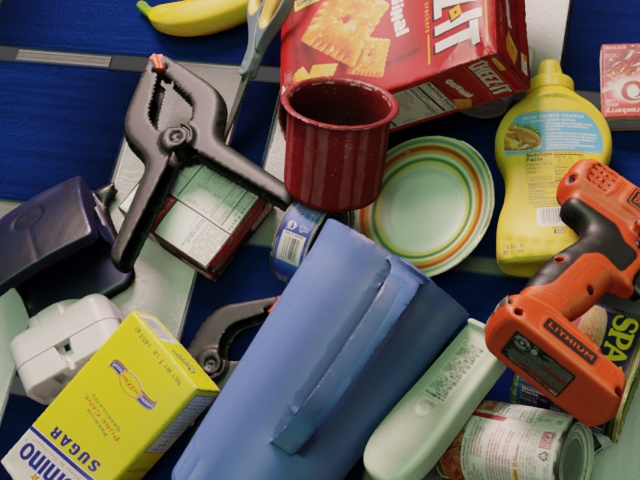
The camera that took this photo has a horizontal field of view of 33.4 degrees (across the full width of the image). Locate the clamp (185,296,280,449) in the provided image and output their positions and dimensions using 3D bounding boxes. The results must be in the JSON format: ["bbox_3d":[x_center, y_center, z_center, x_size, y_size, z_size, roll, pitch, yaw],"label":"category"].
[{"bbox_3d":[-0.084,0.119,0.891,0.171,0.039,0.120,-35,71,4],"label":"clamp"}]

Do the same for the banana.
[{"bbox_3d":[-0.085,-0.239,1.038,0.198,0.037,0.069,-16,67,6],"label":"banana"}]

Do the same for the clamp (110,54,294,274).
[{"bbox_3d":[-0.129,-0.074,0.936,0.164,0.036,0.210,-25,60,-2],"label":"clamp"}]

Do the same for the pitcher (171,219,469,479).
[{"bbox_3d":[-0.004,0.114,0.810,0.145,0.149,0.243,30,84,42],"label":"pitcher"}]

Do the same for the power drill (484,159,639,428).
[{"bbox_3d":[0.221,0.044,0.772,0.184,0.057,0.187,36,56,14],"label":"power drill"}]

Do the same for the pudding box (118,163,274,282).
[{"bbox_3d":[-0.111,-0.029,0.957,0.114,0.039,0.090,32,76,21],"label":"pudding box"}]

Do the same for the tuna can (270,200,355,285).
[{"bbox_3d":[-0.006,0.001,0.894,0.034,0.086,0.086,22,74,22],"label":"tuna can"}]

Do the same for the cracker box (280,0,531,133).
[{"bbox_3d":[0.066,-0.184,0.924,0.214,0.072,0.164,-15,63,32],"label":"cracker box"}]

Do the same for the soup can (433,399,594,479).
[{"bbox_3d":[0.142,0.156,0.790,0.102,0.068,0.068,5,68,36],"label":"soup can"}]

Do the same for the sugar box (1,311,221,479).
[{"bbox_3d":[-0.172,0.152,0.868,0.176,0.048,0.093,-48,65,7],"label":"sugar box"}]

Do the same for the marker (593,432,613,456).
[{"bbox_3d":[0.174,0.179,0.816,0.121,0.020,0.020,-35,65,-2],"label":"marker"}]

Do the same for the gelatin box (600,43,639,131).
[{"bbox_3d":[0.286,-0.132,0.913,0.089,0.030,0.073,0,68,13],"label":"gelatin box"}]

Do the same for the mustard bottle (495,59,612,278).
[{"bbox_3d":[0.194,-0.065,0.891,0.096,0.058,0.191,-1,68,10],"label":"mustard bottle"}]

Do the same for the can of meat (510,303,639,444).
[{"bbox_3d":[0.201,0.093,0.815,0.084,0.057,0.102,17,53,22],"label":"can of meat"}]

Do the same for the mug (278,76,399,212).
[{"bbox_3d":[0.005,-0.081,0.865,0.093,0.081,0.117,-24,43,-36],"label":"mug"}]

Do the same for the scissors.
[{"bbox_3d":[-0.067,-0.174,0.990,0.202,0.016,0.096,-62,29,22],"label":"scissors"}]
